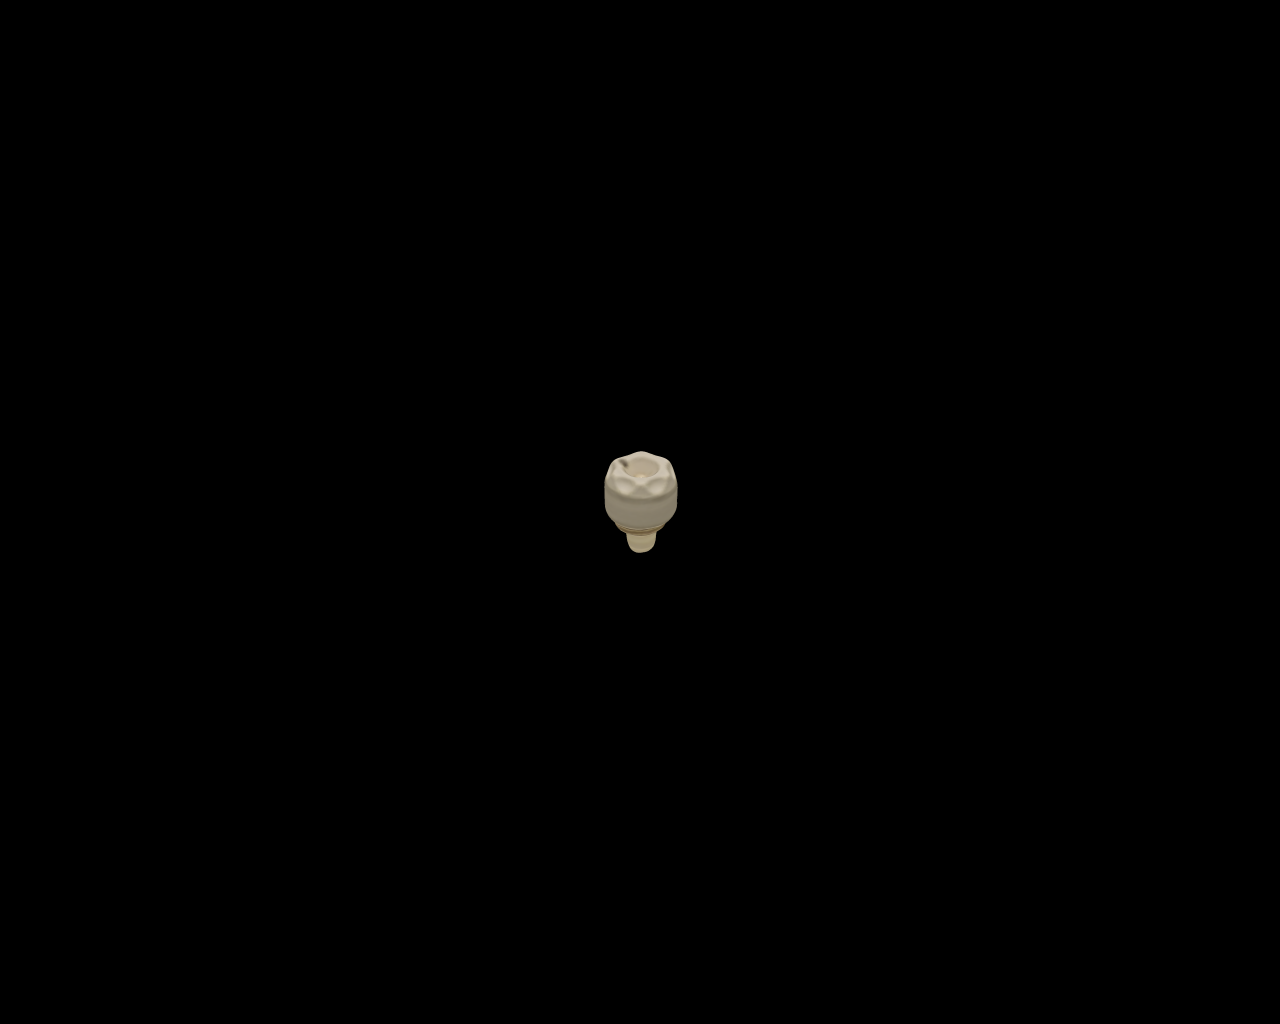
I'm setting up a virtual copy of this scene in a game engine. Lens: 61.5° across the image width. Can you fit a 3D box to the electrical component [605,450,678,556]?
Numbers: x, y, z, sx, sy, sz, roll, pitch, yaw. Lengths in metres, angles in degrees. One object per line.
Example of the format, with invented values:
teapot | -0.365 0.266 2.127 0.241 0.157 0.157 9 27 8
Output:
electrical component | 0.001 -0.003 0.650 0.043 0.062 0.043 0 35 0
